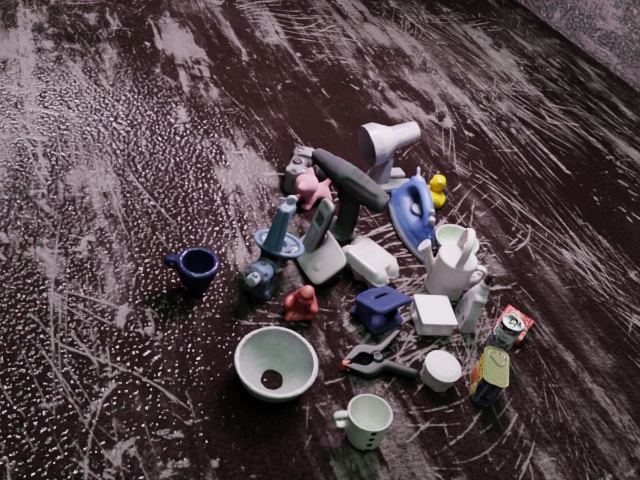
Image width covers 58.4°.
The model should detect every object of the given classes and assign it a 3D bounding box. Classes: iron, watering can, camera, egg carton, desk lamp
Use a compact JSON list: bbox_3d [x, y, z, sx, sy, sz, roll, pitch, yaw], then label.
[{"bbox_3d":[0.276,-0.076,1.571,0.119,0.141,0.258,3,43,-15],"label":"iron"},{"bbox_3d":[0.327,0.052,1.410,0.173,0.194,0.101,4,43,-14],"label":"watering can"},{"bbox_3d":[-0.024,-0.199,1.633,0.137,0.101,0.143,17,42,-1],"label":"camera"},{"bbox_3d":[0.122,0.060,1.426,0.150,0.069,0.107,38,46,22],"label":"egg carton"},{"bbox_3d":[0.198,-0.249,1.677,0.204,0.213,0.117,-9,48,-26],"label":"desk lamp"}]

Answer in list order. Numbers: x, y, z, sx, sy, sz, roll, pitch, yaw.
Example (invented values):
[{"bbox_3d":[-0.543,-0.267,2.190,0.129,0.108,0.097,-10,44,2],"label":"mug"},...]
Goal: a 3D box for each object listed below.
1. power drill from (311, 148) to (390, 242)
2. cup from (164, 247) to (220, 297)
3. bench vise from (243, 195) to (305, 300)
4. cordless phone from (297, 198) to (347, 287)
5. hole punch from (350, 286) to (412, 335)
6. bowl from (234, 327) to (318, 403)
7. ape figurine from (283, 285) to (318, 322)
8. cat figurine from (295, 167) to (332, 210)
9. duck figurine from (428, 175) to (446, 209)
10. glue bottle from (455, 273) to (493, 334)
[{"bbox_3d":[0.059,-0.107,1.480,0.229,0.208,0.076,27,43,11],"label":"power drill"},{"bbox_3d":[-0.283,0.075,1.254,0.118,0.095,0.091,10,42,-8],"label":"cup"},{"bbox_3d":[-0.093,0.019,1.284,0.121,0.220,0.207,12,42,-5],"label":"bench vise"},{"bbox_3d":[0.013,0.005,1.362,0.094,0.185,0.147,-14,50,-30],"label":"cordless phone"},{"bbox_3d":[0.140,0.148,1.321,0.109,0.091,0.101,-18,52,-33],"label":"hole punch"},{"bbox_3d":[-0.091,0.259,1.136,0.167,0.075,0.167,10,42,-9],"label":"bowl"},{"bbox_3d":[-0.037,0.137,1.273,0.077,0.092,0.076,30,43,14],"label":"ape figurine"},{"bbox_3d":[-0.020,-0.145,1.564,0.128,0.118,0.067,-15,50,-31],"label":"cat figurine"},{"bbox_3d":[0.348,-0.152,1.719,0.077,0.086,0.104,14,42,-3],"label":"duck figurine"},{"bbox_3d":[0.367,0.140,1.344,0.037,0.173,0.078,11,42,-7],"label":"glue bottle"}]
